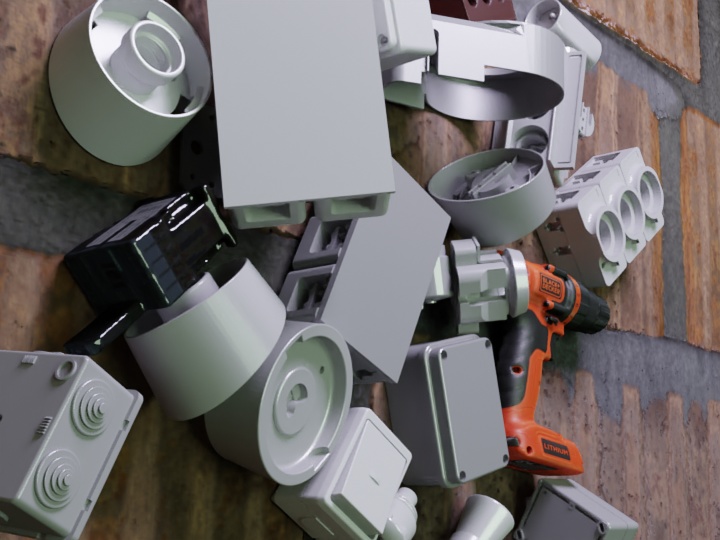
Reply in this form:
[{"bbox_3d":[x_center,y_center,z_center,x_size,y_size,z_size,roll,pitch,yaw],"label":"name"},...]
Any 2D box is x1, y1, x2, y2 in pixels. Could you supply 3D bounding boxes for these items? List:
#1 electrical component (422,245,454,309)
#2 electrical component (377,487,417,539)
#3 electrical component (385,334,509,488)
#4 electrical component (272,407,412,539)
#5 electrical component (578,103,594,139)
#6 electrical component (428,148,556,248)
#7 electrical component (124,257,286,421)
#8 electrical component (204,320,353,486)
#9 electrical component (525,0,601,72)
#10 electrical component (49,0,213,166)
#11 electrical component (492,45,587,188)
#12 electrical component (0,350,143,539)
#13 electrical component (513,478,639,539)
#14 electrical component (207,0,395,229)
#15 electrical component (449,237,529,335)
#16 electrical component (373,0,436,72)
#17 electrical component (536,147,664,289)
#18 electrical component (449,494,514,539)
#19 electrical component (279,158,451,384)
[{"bbox_3d":[0.054,-0.008,0.880,0.040,0.040,0.078,-2,84,-48],"label":"electrical component"},{"bbox_3d":[0.023,0.187,0.809,0.062,0.048,0.048,-40,113,-54],"label":"electrical component"},{"bbox_3d":[0.070,0.112,0.863,0.078,0.057,0.113,-8,89,-48],"label":"electrical component"},{"bbox_3d":[-0.006,0.143,0.772,0.061,0.061,0.096,50,50,-29],"label":"electrical component"},{"bbox_3d":[0.202,-0.144,1.062,0.040,0.046,0.040,11,75,-46],"label":"electrical component"},{"bbox_3d":[0.115,-0.067,0.918,0.064,0.099,0.099,58,46,-31],"label":"electrical component"},{"bbox_3d":[-0.095,0.039,0.669,0.099,0.099,0.064,-44,109,-42],"label":"electrical component"},{"bbox_3d":[-0.059,0.084,0.719,0.108,0.060,0.108,-25,120,-54],"label":"electrical component"},{"bbox_3d":[0.201,-0.217,1.076,0.077,0.044,0.079,29,62,-41],"label":"electrical component"},{"bbox_3d":[-0.145,-0.125,0.686,0.099,0.064,0.099,23,54,-36],"label":"electrical component"},{"bbox_3d":[0.170,-0.142,1.008,0.063,0.079,0.121,44,51,-57],"label":"electrical component"},{"bbox_3d":[-0.177,0.090,0.570,0.048,0.100,0.099,53,47,-44],"label":"electrical component"},{"bbox_3d":[0.187,0.226,0.949,0.061,0.096,0.061,13,103,-45],"label":"electrical component"},{"bbox_3d":[-0.041,-0.126,0.708,0.105,0.060,0.186,-6,76,-3],"label":"electrical component"},{"bbox_3d":[0.106,0.012,0.888,0.058,0.057,0.078,-104,-171,-68],"label":"electrical component"},{"bbox_3d":[-0.007,-0.200,0.799,0.056,0.109,0.108,-9,90,-50],"label":"electrical component"},{"bbox_3d":[0.245,-0.053,1.081,0.150,0.062,0.089,-38,111,-44],"label":"electrical component"},{"bbox_3d":[0.093,0.223,0.881,0.065,0.044,0.044,-51,119,-35],"label":"electrical component"},{"bbox_3d":[0.000,0.000,0.804,0.089,0.062,0.150,42,55,-34],"label":"electrical component"}]
